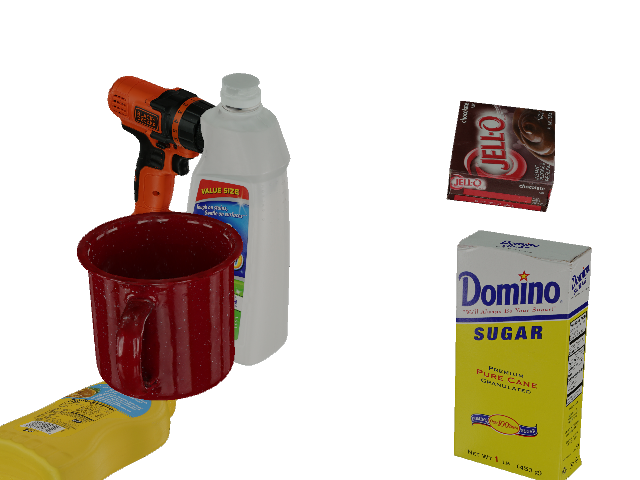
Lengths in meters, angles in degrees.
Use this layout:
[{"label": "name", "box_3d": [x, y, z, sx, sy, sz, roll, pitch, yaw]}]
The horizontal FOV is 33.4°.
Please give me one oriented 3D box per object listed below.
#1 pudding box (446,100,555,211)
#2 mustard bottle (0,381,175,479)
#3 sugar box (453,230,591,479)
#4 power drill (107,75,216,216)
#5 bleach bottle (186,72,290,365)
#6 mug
[{"label": "pudding box", "box_3d": [0.164, -0.078, 0.966, 0.090, 0.039, 0.113, 8, 40, 6]}, {"label": "mustard bottle", "box_3d": [-0.178, 0.151, 0.854, 0.096, 0.058, 0.191, 5, 16, 30]}, {"label": "sugar box", "box_3d": [0.149, 0.086, 0.799, 0.093, 0.176, 0.048, 9, 21, 34]}, {"label": "power drill", "box_3d": [-0.144, -0.065, 1.111, 0.185, 0.188, 0.057, 26, 35, 30]}, {"label": "bleach bottle", "box_3d": [-0.072, -0.020, 0.878, 0.103, 0.251, 0.068, 26, 40, 30]}, {"label": "mug", "box_3d": [-0.092, 0.044, 0.607, 0.093, 0.081, 0.117, 3, 26, 4]}]
